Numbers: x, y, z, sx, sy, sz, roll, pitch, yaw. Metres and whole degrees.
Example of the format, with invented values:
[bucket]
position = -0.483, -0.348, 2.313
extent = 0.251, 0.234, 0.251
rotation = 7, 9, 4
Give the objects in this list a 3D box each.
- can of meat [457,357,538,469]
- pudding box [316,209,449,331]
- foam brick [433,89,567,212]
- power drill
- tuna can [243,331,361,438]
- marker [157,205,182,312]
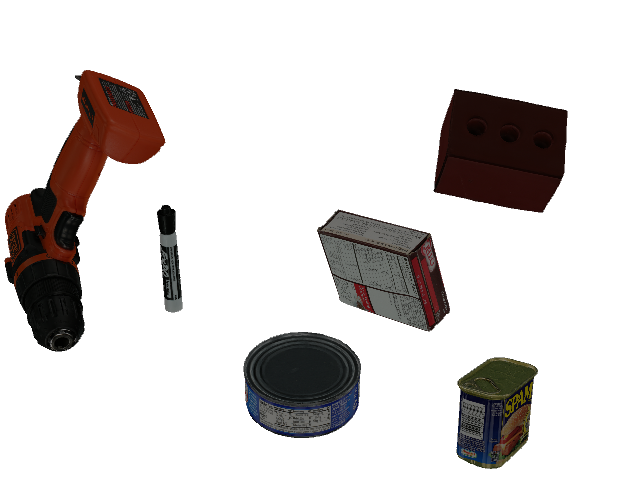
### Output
[can of meat]
position = 0.183, 0.180, 1.116
extent = 0.058, 0.084, 0.101
rotation = 12, 19, 32
[pudding box]
position = 0.057, 0.026, 0.974
extent = 0.114, 0.090, 0.039
rotation = 15, 45, 39
[foam brick]
position = 0.118, -0.058, 0.704
extent = 0.078, 0.053, 0.051
rotation = 10, -27, -1
[power drill]
position = -0.195, -0.027, 0.856
extent = 0.057, 0.188, 0.184
rotation = 18, 26, -36
[tuna can]
position = -0.013, 0.106, 0.783
extent = 0.086, 0.034, 0.086
rotation = 0, 31, 0
[marker]
position = -0.156, 0.019, 1.106
extent = 0.020, 0.121, 0.020
rotation = 0, 29, 0
